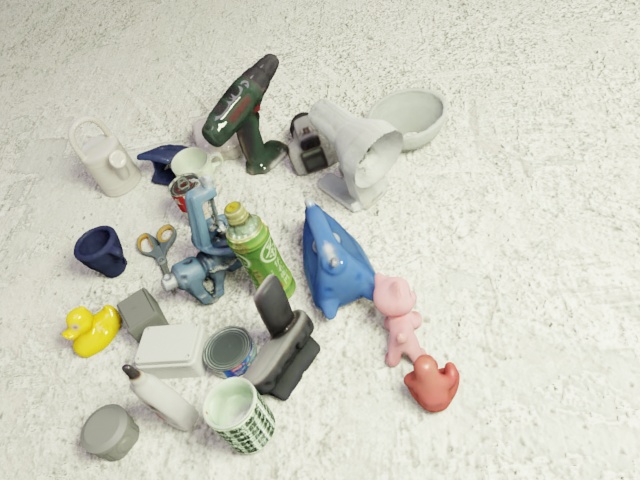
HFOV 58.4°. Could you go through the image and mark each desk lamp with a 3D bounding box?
[{"bbox_3d":[0.061,-0.153,1.063,0.118,0.214,0.202,-40,49,-16],"label":"desk lamp"}]

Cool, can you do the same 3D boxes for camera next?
[{"bbox_3d":[-0.009,-0.230,1.235,0.143,0.101,0.136,-21,46,2],"label":"camera"}]

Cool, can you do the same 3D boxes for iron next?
[{"bbox_3d":[0.009,0.004,0.993,0.118,0.142,0.257,-23,46,-1],"label":"iron"}]

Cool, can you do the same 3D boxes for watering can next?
[{"bbox_3d":[-0.498,-0.200,1.323,0.172,0.194,0.101,5,52,24],"label":"watering can"}]

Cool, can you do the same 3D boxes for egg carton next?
[{"bbox_3d":[-0.244,-0.241,1.352,0.107,0.070,0.150,-24,46,-1],"label":"egg carton"}]

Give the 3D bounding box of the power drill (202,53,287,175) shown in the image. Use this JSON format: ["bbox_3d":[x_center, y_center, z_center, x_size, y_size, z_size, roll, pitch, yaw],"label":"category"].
[{"bbox_3d":[-0.142,-0.255,1.231,0.075,0.209,0.230,25,62,36],"label":"power drill"}]

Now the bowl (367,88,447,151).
[{"bbox_3d":[0.184,-0.238,1.188,0.167,0.075,0.167,-10,47,12],"label":"bowl"}]

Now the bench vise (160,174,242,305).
[{"bbox_3d":[-0.196,0.004,1.013,0.121,0.220,0.208,15,57,30],"label":"bench vise"}]

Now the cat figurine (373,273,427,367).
[{"bbox_3d":[0.118,0.112,0.873,0.067,0.118,0.127,-12,47,11],"label":"cat figurine"}]

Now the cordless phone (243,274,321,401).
[{"bbox_3d":[-0.082,0.146,0.870,0.093,0.185,0.148,14,56,30],"label":"cordless phone"}]

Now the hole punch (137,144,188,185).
[{"bbox_3d":[-0.353,-0.190,1.333,0.108,0.091,0.101,10,54,28],"label":"hole punch"}]

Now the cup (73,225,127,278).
[{"bbox_3d":[-0.423,0.034,1.157,0.117,0.095,0.092,14,56,30],"label":"cup"}]

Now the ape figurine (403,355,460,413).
[{"bbox_3d":[0.154,0.194,0.805,0.077,0.092,0.076,-2,50,19],"label":"ape figurine"}]

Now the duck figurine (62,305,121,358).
[{"bbox_3d":[-0.427,0.155,1.058,0.077,0.086,0.105,24,61,35],"label":"duck figurine"}]

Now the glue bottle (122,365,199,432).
[{"bbox_3d":[-0.251,0.232,0.864,0.077,0.173,0.037,11,55,28],"label":"glue bottle"}]
